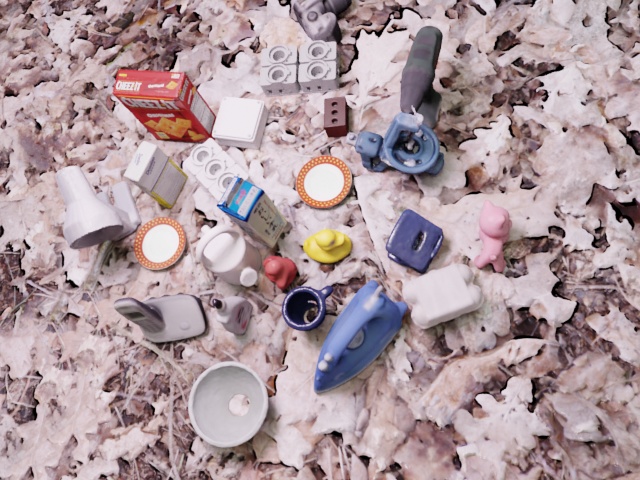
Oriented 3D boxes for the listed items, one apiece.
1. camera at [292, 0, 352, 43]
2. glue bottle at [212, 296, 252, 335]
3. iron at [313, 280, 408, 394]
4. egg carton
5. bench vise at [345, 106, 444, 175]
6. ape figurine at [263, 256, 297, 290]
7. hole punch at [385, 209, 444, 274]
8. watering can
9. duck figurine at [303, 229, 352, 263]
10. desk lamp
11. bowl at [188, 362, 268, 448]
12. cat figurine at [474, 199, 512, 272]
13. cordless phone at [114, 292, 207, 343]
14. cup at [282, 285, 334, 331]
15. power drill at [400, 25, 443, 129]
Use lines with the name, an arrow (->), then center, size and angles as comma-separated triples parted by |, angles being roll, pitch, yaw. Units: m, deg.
camera -> 0.014, -0.568, 1.408 | 0.137, 0.101, 0.143 | -32, 69, 0
glue bottle -> -0.188, 0.146, 1.182 | 0.037, 0.173, 0.078 | 7, 74, 14
iron -> 0.059, 0.196, 1.132 | 0.118, 0.142, 0.258 | 36, 83, 20
egg carton -> 0.247, 0.112, 1.159 | 0.150, 0.069, 0.107 | -23, 69, 4
bench vise -> 0.153, -0.199, 1.197 | 0.207, 0.220, 0.121 | -7, 71, 10
ape figurine -> -0.092, 0.065, 1.231 | 0.076, 0.092, 0.078 | -17, 70, 6
hole punch -> 0.199, 0.002, 1.192 | 0.101, 0.091, 0.109 | 25, 79, 18
watering can -> -0.193, 0.028, 1.210 | 0.172, 0.194, 0.101 | 21, 78, 17
duck figurine -> 0.011, 0.004, 1.233 | 0.104, 0.086, 0.077 | -5, 72, 10
desk lamp -> -0.505, -0.066, 1.293 | 0.118, 0.214, 0.203 | -27, 69, 2
bowl -> -0.178, 0.336, 1.172 | 0.167, 0.075, 0.167 | -3, 72, 11
cat figurine -> 0.350, -0.011, 1.151 | 0.067, 0.118, 0.128 | 5, 74, 13
cordless phone -> -0.333, 0.153, 1.203 | 0.147, 0.185, 0.094 | -13, 70, 7
cup -> -0.015, 0.141, 1.190 | 0.118, 0.095, 0.091 | -39, 69, -2
power drill -> 0.218, -0.327, 1.231 | 0.075, 0.209, 0.230 | 9, 75, 15
